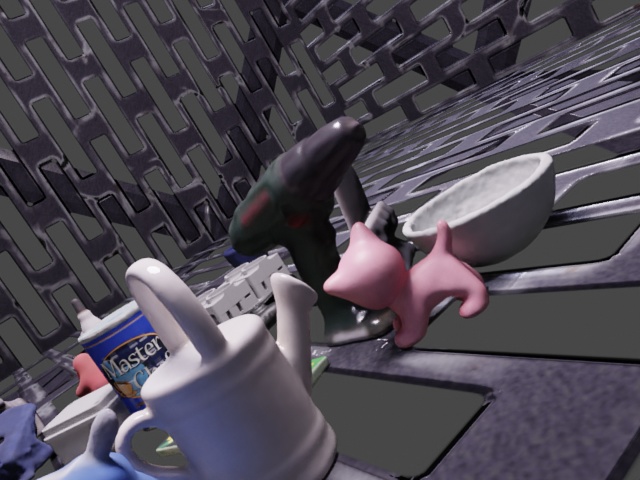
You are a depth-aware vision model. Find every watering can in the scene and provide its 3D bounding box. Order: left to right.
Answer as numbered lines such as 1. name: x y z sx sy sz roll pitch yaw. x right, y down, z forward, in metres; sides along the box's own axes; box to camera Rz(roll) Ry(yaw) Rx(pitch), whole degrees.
1. watering can: -0.073 0.092 0.422 0.100 0.194 0.173 -22 13 41

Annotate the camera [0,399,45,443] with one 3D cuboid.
1. camera: -0.535 0.323 0.946 0.143 0.101 0.136 -38 12 -37

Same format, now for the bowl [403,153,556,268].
1. bowl: 0.175 -0.020 0.598 0.167 0.075 0.167 -30 10 6

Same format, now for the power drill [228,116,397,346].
1. power drill: 0.006 0.002 0.602 0.229 0.208 0.076 -21 14 44

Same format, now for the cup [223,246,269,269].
1. cup: -0.127 0.036 1.186 0.118 0.095 0.091 -33 10 -12

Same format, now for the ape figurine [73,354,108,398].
1. ape figurine: -0.381 0.231 0.970 0.078 0.092 0.076 -35 11 -25

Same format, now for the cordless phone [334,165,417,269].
1. cordless phone: 0.041 -0.031 0.735 0.094 0.185 0.147 -28 10 16

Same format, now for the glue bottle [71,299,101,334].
1. glue bottle: -0.400 0.180 1.044 0.078 0.173 0.037 -25 11 31

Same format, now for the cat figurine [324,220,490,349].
1. cat figurine: 0.073 0.031 0.524 0.127 0.118 0.067 -29 10 10

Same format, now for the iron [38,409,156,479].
1. iron: -0.167 0.207 0.283 0.258 0.141 0.118 -33 10 -13

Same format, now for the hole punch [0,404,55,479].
1. hole punch: -0.441 0.299 0.810 0.108 0.091 0.101 -27 10 20
